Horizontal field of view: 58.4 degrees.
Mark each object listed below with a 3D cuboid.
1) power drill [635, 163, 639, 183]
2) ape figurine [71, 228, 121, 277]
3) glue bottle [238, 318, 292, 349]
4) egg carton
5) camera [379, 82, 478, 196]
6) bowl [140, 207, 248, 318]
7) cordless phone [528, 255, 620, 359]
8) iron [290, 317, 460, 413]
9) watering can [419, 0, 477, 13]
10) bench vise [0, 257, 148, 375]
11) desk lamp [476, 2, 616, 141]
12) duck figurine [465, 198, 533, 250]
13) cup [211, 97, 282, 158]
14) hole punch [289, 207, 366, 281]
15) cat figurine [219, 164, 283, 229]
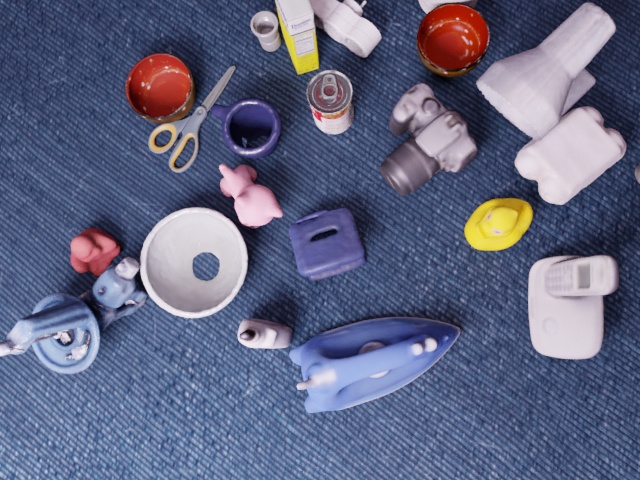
[{"bbox_3d":[0.526,-0.121,0.782,0.075,0.208,0.230,44,88,9],"label":"power drill"},{"bbox_3d":[-0.360,0.015,0.899,0.077,0.092,0.076,-12,81,3],"label":"ape figurine"},{"bbox_3d":[-0.088,0.135,0.818,0.078,0.173,0.037,10,83,7],"label":"glue bottle"},{"bbox_3d":[0.377,-0.130,0.866,0.150,0.069,0.107,-40,81,-1],"label":"egg carton"},{"bbox_3d":[0.149,-0.146,0.872,0.137,0.101,0.143,-40,81,-1],"label":"camera"},{"bbox_3d":[-0.186,0.036,0.890,0.167,0.075,0.167,-1,82,5],"label":"bowl"},{"bbox_3d":[0.352,0.090,0.781,0.094,0.185,0.148,-2,82,5],"label":"cordless phone"},{"bbox_3d":[0.085,0.168,0.816,0.258,0.141,0.118,-19,81,2],"label":"iron"},{"bbox_3d":[0.195,-0.419,0.856,0.173,0.194,0.101,-24,81,2],"label":"watering can"},{"bbox_3d":[-0.360,0.101,0.823,0.121,0.220,0.207,24,85,8],"label":"bench vise"},{"bbox_3d":[0.317,-0.228,0.811,0.203,0.213,0.118,-45,81,-2],"label":"desk lamp"},{"bbox_3d":[0.271,-0.029,0.853,0.104,0.086,0.077,-26,81,1],"label":"duck figurine"},{"bbox_3d":[-0.111,-0.171,0.900,0.117,0.095,0.092,26,86,8],"label":"cup"},{"bbox_3d":[0.008,0.003,0.869,0.108,0.091,0.101,-19,81,2],"label":"hole punch"},{"bbox_3d":[-0.110,-0.067,0.875,0.067,0.118,0.127,-40,81,-1],"label":"cat figurine"}]
